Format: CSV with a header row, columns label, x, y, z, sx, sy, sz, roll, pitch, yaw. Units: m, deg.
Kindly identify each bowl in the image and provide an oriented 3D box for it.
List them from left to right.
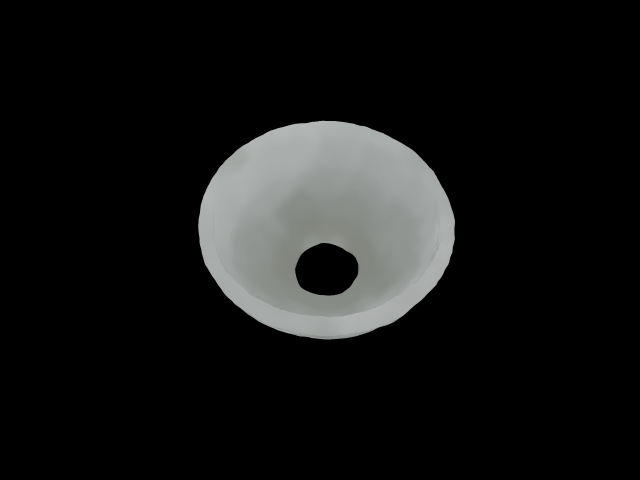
label,x,y,z,sx,sy,sz,roll,pitch,yaw
bowl,0.004,0.001,0.400,0.167,0.075,0.167,0,58,0
